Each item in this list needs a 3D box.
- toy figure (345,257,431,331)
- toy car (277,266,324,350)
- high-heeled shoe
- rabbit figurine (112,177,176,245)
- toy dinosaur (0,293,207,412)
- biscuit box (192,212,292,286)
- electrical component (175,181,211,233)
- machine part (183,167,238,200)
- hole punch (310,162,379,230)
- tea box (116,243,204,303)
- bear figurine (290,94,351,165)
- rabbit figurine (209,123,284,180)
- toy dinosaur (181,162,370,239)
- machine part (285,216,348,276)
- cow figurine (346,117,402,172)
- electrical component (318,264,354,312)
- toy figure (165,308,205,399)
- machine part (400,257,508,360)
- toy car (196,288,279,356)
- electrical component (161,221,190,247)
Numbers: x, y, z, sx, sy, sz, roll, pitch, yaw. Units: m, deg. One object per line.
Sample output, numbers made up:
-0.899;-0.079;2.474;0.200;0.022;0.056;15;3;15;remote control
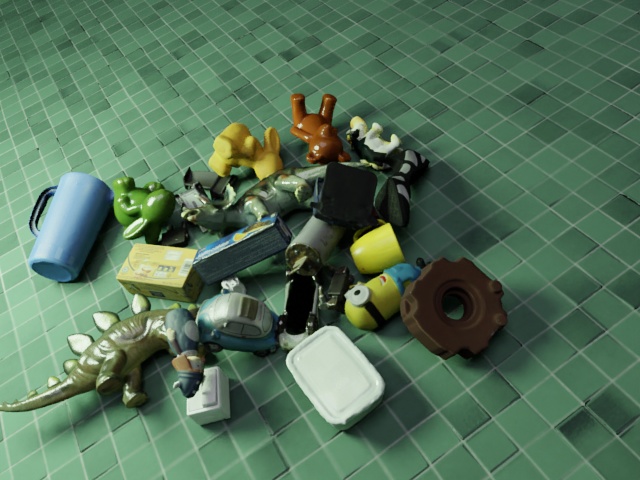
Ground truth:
0.130;0.099;0.989;0.180;0.082;0.089;-23;85;-12;toy figure
-0.035;0.120;1.036;0.074;0.056;0.202;0;50;9;toy car
0.191;-0.105;1.118;0.145;0.086;0.249;7;45;-18;high-heeled shoe
-0.400;-0.070;1.224;0.170;0.121;0.159;2;75;44;rabbit figurine
-0.390;0.223;1.031;0.471;0.104;0.199;-29;43;-19;toy dinosaur
-0.158;0.018;1.077;0.203;0.062;0.059;-25;25;15;biscuit box
-0.282;-0.069;1.252;0.075;0.047;0.119;-33;82;-8;electrical component
-0.276;-0.141;1.319;0.139;0.039;0.084;13;63;23;machine part
0.044;-0.080;1.069;0.142;0.092;0.115;16;74;-15;hole punch
-0.334;0.070;1.151;0.170;0.068;0.098;6;55;21;tea box
0.000;-0.256;1.255;0.120;0.131;0.196;-3;29;-15;bear figurine
-0.158;-0.196;1.288;0.173;0.121;0.162;33;45;5;rabbit figurine
-0.099;-0.095;1.189;0.405;0.131;0.192;-29;47;-18;toy dinosaur
-0.002;-0.003;1.071;0.079;0.079;0.243;7;31;20;machine part
0.112;-0.221;1.255;0.098;0.068;0.168;-41;53;-9;cow figurine
0.032;0.093;1.023;0.045;0.078;0.102;1;54;22;electrical component
-0.233;0.194;0.929;0.064;0.057;0.154;0;55;-35;toy figure
0.230;0.115;0.923;0.179;0.056;0.179;2;70;-6;machine part
-0.147;0.149;0.991;0.162;0.102;0.109;14;53;-7;toy car
-0.332;-0.002;1.236;0.063;0.021;0.094;-12;50;6;electrical component
